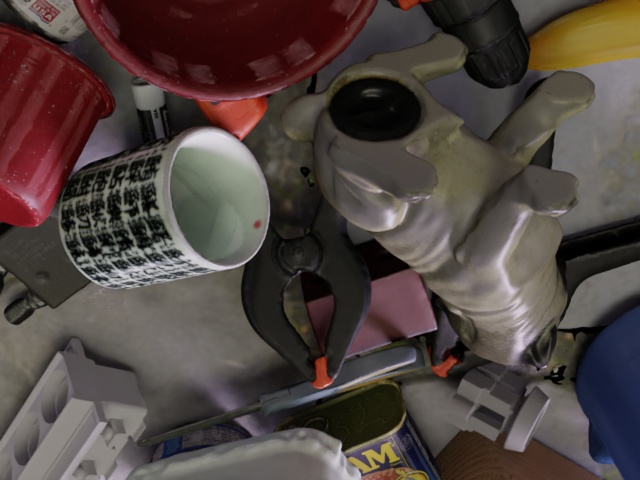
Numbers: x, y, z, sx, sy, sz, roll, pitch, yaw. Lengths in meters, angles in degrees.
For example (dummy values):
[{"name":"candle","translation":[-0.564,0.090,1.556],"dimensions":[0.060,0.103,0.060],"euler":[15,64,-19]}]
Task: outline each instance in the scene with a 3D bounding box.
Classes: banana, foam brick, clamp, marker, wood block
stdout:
[{"name":"banana","translation":[0.220,-0.114,0.638],"dimensions":[0.197,0.037,0.070],"euler":[11,116,-10]},{"name":"foam brick","translation":[0.030,0.037,0.697],"dimensions":[0.078,0.053,0.051],"euler":[-19,118,5]},{"name":"clamp","translation":[0.135,0.004,0.696],"dimensions":[0.164,0.036,0.210],"euler":[40,110,-22]},{"name":"clamp","translation":[-0.004,0.001,0.649],"dimensions":[0.120,0.039,0.171],"euler":[-20,88,7]},{"name":"marker","translation":[-0.096,-0.042,0.663],"dimensions":[0.020,0.020,0.121],"euler":[-8,119,0]},{"name":"wood block","translation":[0.179,0.225,0.789],"dimensions":[0.206,0.091,0.090],"euler":[31,112,-19]}]

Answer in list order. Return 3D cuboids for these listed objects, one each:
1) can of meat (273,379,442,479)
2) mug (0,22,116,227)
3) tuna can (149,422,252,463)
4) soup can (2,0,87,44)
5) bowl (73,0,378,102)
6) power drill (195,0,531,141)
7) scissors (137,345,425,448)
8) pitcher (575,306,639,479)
[{"name":"can of meat","translation":[0.028,0.159,0.762],"dimensions":[0.102,0.057,0.084],"euler":[-24,120,9]},{"name":"mug","translation":[-0.180,-0.060,0.597],"dimensions":[0.093,0.117,0.081],"euler":[39,65,-38]},{"name":"tuna can","translation":[-0.082,0.175,0.773],"dimensions":[0.086,0.034,0.086],"euler":[-2,118,-4]},{"name":"soup can","translation":[-0.121,-0.161,0.568],"dimensions":[0.102,0.068,0.068],"euler":[-37,115,15]},{"name":"bowl","translation":[-0.047,-0.152,0.514],"dimensions":[0.162,0.055,0.162],"euler":[-9,120,-15]},{"name":"power drill","translation":[0.009,-0.131,0.603],"dimensions":[0.188,0.057,0.184],"euler":[-29,114,8]},{"name":"scissors","translation":[-0.020,0.101,0.700],"dimensions":[0.201,0.096,0.016],"euler":[-14,77,-15]},{"name":"pitcher","translation":[0.268,0.146,0.666],"dimensions":[0.145,0.243,0.149],"euler":[-12,125,-2]}]
